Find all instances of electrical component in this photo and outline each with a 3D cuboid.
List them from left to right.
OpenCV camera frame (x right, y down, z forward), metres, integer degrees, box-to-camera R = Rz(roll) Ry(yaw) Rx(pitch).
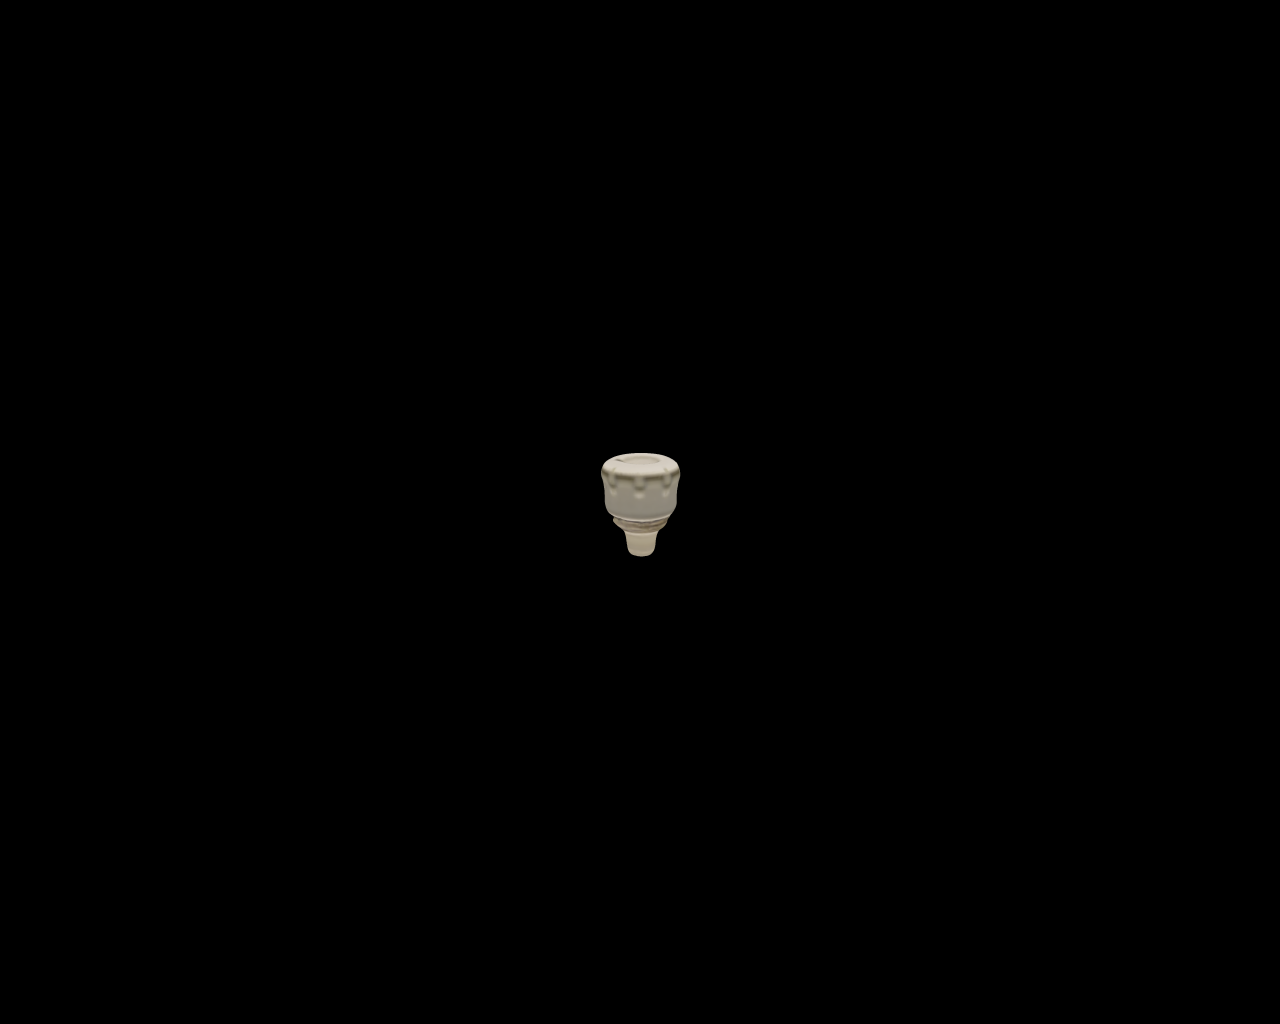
[{"bbox_3d":[0.001,-0.003,0.650,0.048,0.062,0.048,0,17,0],"label":"electrical component"}]
